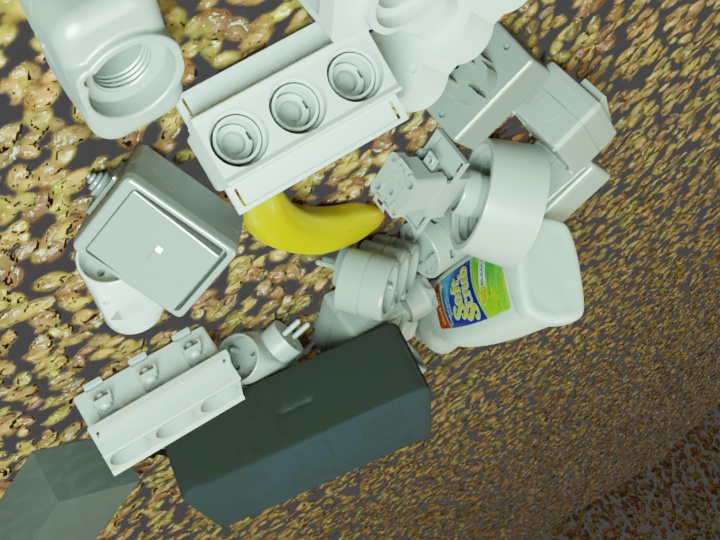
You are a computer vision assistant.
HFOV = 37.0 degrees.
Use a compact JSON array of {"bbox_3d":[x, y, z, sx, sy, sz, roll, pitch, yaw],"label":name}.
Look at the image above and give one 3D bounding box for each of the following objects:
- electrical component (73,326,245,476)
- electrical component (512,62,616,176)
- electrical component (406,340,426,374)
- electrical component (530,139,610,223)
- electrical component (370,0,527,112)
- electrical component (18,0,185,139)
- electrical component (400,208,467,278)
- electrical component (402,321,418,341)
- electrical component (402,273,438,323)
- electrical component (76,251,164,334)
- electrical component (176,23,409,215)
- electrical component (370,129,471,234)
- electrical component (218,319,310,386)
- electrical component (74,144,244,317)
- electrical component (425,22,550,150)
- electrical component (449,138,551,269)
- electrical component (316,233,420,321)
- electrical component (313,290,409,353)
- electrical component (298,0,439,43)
[{"bbox_3d":[-0.163,0.103,0.872,0.121,0.063,0.078,-30,156,-16],"label":"electrical component"},{"bbox_3d":[0.178,-0.129,0.919,0.061,0.061,0.096,-46,156,8],"label":"electrical component"},{"bbox_3d":[0.012,0.105,1.132,0.074,0.052,0.138,-42,156,11],"label":"electrical component"},{"bbox_3d":[0.173,-0.081,1.002,0.096,0.061,0.061,-45,155,17],"label":"electrical component"},{"bbox_3d":[0.047,-0.164,0.686,0.138,0.052,0.074,-47,155,21],"label":"electrical component"},{"bbox_3d":[-0.126,-0.112,0.533,0.054,0.059,0.095,-32,156,-13],"label":"electrical component"},{"bbox_3d":[0.071,-0.028,0.971,0.047,0.055,0.055,-30,156,-25],"label":"electrical component"},{"bbox_3d":[0.031,0.055,1.090,0.035,0.035,0.061,-46,153,20],"label":"electrical component"},{"bbox_3d":[0.042,0.033,1.054,0.062,0.043,0.043,-29,155,-14],"label":"electrical component"},{"bbox_3d":[-0.146,-0.001,0.730,0.079,0.043,0.077,-31,156,-14],"label":"electrical component"},{"bbox_3d":[-0.044,-0.096,0.662,0.121,0.078,0.063,-31,-175,-14],"label":"electrical component"},{"bbox_3d":[0.047,-0.070,0.872,0.064,0.042,0.081,-10,144,-43],"label":"electrical component"},{"bbox_3d":[-0.078,0.071,0.955,0.079,0.044,0.077,-42,156,11],"label":"electrical component"},{"bbox_3d":[-0.127,-0.026,0.653,0.096,0.061,0.061,36,112,-18],"label":"electrical component"},{"bbox_3d":[0.084,-0.139,0.790,0.083,0.047,0.076,-46,155,19],"label":"electrical component"},{"bbox_3d":[0.110,-0.060,0.908,0.060,0.108,0.108,13,138,-12],"label":"electrical component"},{"bbox_3d":[0.000,0.000,0.906,0.138,0.074,0.052,-34,137,-72],"label":"electrical component"},{"bbox_3d":[-0.002,0.045,0.993,0.062,0.061,0.096,-25,154,-26],"label":"electrical component"},{"bbox_3d":[0.012,-0.174,0.616,0.089,0.055,0.050,-28,155,-20],"label":"electrical component"}]
